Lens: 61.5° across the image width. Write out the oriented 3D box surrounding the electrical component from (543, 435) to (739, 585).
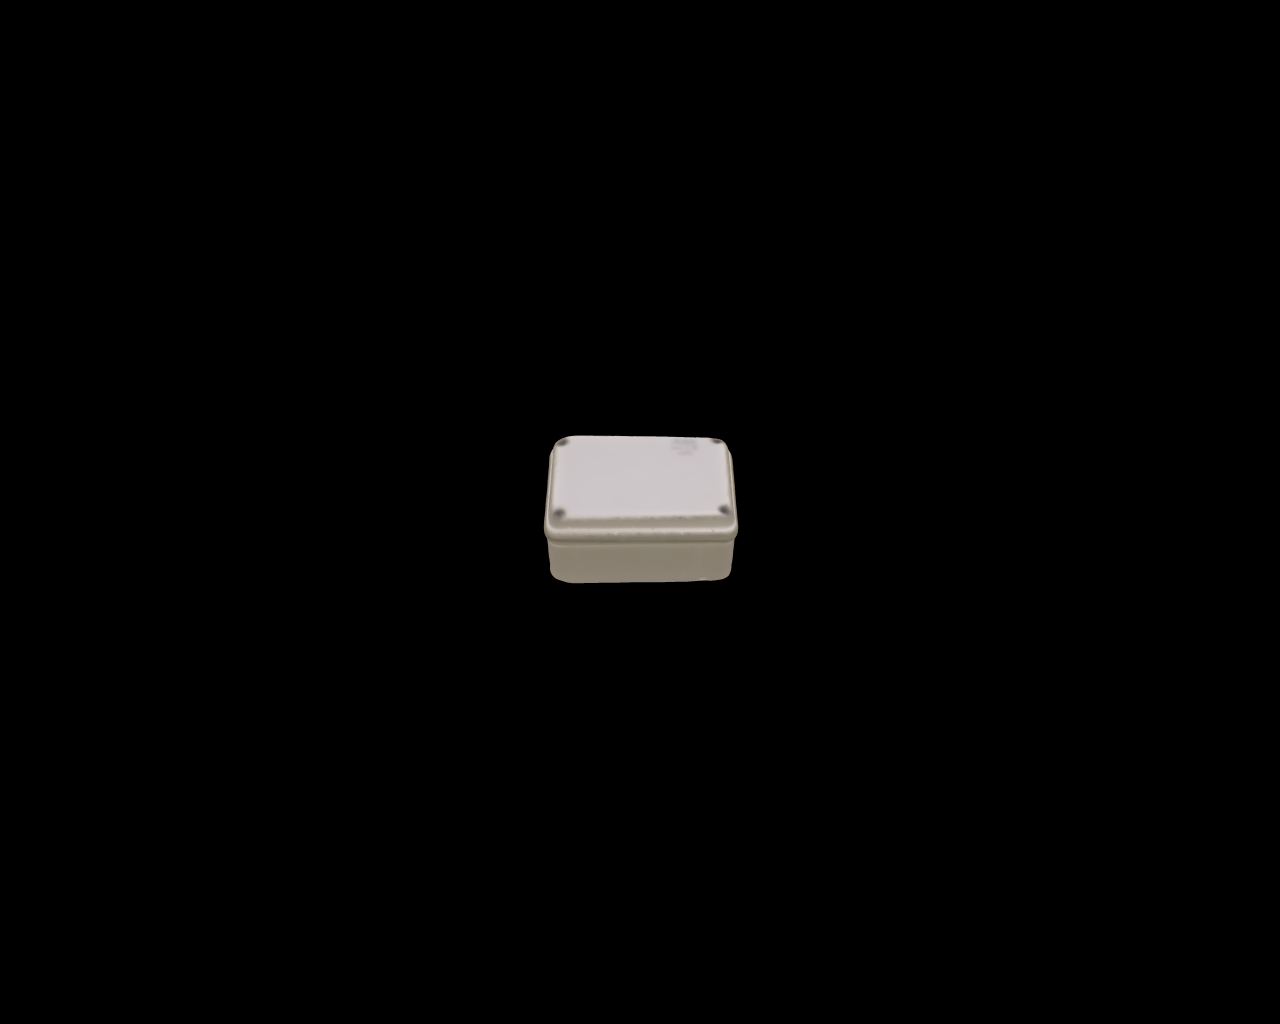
[{"bbox_3d":[0.001,-0.003,0.650,0.113,0.078,0.057,0,-43,0],"label":"electrical component"}]
